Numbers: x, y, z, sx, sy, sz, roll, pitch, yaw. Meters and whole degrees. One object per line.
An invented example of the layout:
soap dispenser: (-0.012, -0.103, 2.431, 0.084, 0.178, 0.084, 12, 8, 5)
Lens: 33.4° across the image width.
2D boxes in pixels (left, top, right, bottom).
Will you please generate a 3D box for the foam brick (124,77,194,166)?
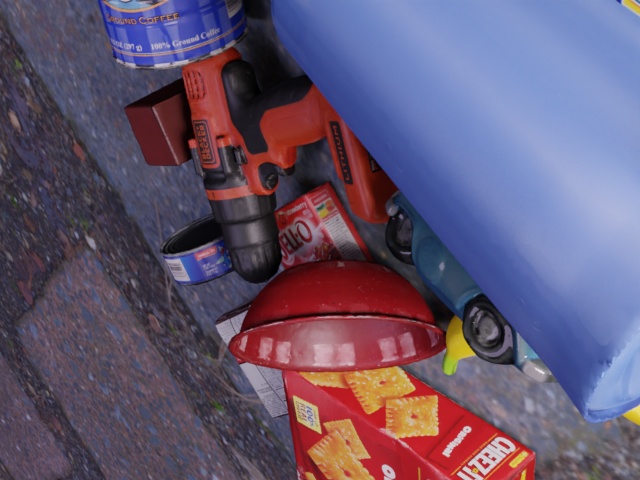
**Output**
foam brick: (-0.107, -0.098, 0.855, 0.051, 0.078, 0.053, 7, 123, 52)

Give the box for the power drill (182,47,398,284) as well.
power drill: (-0.019, -0.052, 0.753, 0.188, 0.057, 0.184, 3, 112, 46)

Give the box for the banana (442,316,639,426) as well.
banana: (0.147, 0.073, 0.684, 0.198, 0.037, 0.069, 13, 136, 51)

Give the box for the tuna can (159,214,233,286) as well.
tuna can: (-0.093, 0.005, 0.922, 0.086, 0.086, 0.034, 4, 123, 55)

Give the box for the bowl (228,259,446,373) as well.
bowl: (0.013, 0.054, 0.785, 0.162, 0.161, 0.055, 142, 131, -60)

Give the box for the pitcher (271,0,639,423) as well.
pitcher: (0.087, -0.047, 0.462, 0.243, 0.144, 0.149, 50, 124, 28)

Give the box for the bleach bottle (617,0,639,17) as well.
bleach bottle: (0.141, -0.123, 0.487, 0.251, 0.068, 0.102, 39, 147, 35)

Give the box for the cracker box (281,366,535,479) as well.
cracker box: (0.067, 0.190, 0.871, 0.214, 0.072, 0.164, 31, 141, 37)

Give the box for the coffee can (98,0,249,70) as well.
coffee can: (-0.113, -0.204, 0.742, 0.103, 0.102, 0.140, 25, 137, 43)

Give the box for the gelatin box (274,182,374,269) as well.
gelatin box: (-0.006, 0.001, 0.844, 0.073, 0.030, 0.089, 61, 149, -3)

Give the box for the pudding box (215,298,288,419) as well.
pudding box: (-0.041, 0.107, 0.986, 0.113, 0.039, 0.090, 57, 148, -3)
